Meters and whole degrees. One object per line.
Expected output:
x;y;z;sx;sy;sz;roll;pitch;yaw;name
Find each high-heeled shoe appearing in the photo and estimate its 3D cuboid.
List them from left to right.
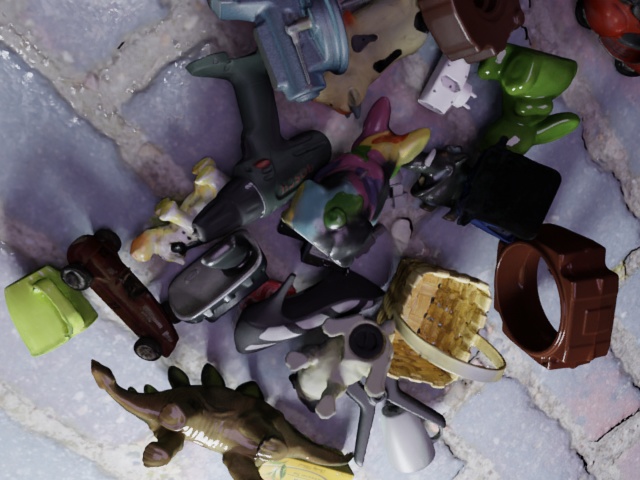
-0.008;0.115;0.801;0.248;0.086;0.145;14;116;-43;high-heeled shoe

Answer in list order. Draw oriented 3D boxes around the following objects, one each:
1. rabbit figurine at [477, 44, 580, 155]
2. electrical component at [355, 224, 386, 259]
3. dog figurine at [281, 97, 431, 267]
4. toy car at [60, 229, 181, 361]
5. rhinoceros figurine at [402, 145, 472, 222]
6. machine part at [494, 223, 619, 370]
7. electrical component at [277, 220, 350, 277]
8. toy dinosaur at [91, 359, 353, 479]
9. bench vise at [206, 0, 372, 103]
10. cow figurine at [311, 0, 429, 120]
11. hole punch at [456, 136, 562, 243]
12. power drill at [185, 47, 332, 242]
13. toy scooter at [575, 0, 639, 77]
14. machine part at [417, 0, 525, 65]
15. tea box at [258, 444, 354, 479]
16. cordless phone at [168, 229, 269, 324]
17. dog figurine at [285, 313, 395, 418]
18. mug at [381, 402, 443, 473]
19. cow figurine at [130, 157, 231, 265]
0.300;-0.196;0.806;0.159;0.121;0.170;1;120;-27;rabbit figurine
0.054;-0.004;0.828;0.094;0.021;0.063;-41;115;-1;electrical component
0.052;-0.081;0.686;0.108;0.191;0.219;35;89;3;dog figurine
-0.254;0.075;0.719;0.053;0.089;0.202;-25;114;25;toy car
0.205;-0.086;0.819;0.190;0.073;0.112;16;103;-21;rhinoceros figurine
0.362;0.086;0.853;0.087;0.202;0.200;-6;109;-11;machine part
-0.002;-0.002;0.782;0.119;0.048;0.074;23;104;-9;electrical component
-0.110;0.269;0.769;0.471;0.199;0.105;34;94;-23;toy dinosaur
-0.003;-0.285;0.616;0.241;0.129;0.223;-23;88;-9;bench vise
0.060;-0.248;0.721;0.195;0.085;0.127;-34;108;-5;cow figurine
0.265;-0.063;0.777;0.116;0.092;0.142;27;90;6;hole punch
-0.093;-0.130;0.676;0.232;0.086;0.207;-29;103;-35;power drill
0.471;-0.312;0.794;0.183;0.135;0.075;41;94;-23;toy scooter
0.204;-0.328;0.714;0.179;0.056;0.179;-3;95;-38;machine part
-0.041;0.392;0.902;0.169;0.068;0.098;23;99;-23;tea box
-0.142;0.048;0.694;0.146;0.184;0.089;-37;86;-3;cordless phone
0.033;0.183;0.808;0.172;0.190;0.121;-22;77;-5;dog figurine
0.158;0.332;0.937;0.110;0.081;0.107;-23;103;-2;mug
-0.174;-0.021;0.730;0.167;0.068;0.098;-46;118;1;cow figurine
